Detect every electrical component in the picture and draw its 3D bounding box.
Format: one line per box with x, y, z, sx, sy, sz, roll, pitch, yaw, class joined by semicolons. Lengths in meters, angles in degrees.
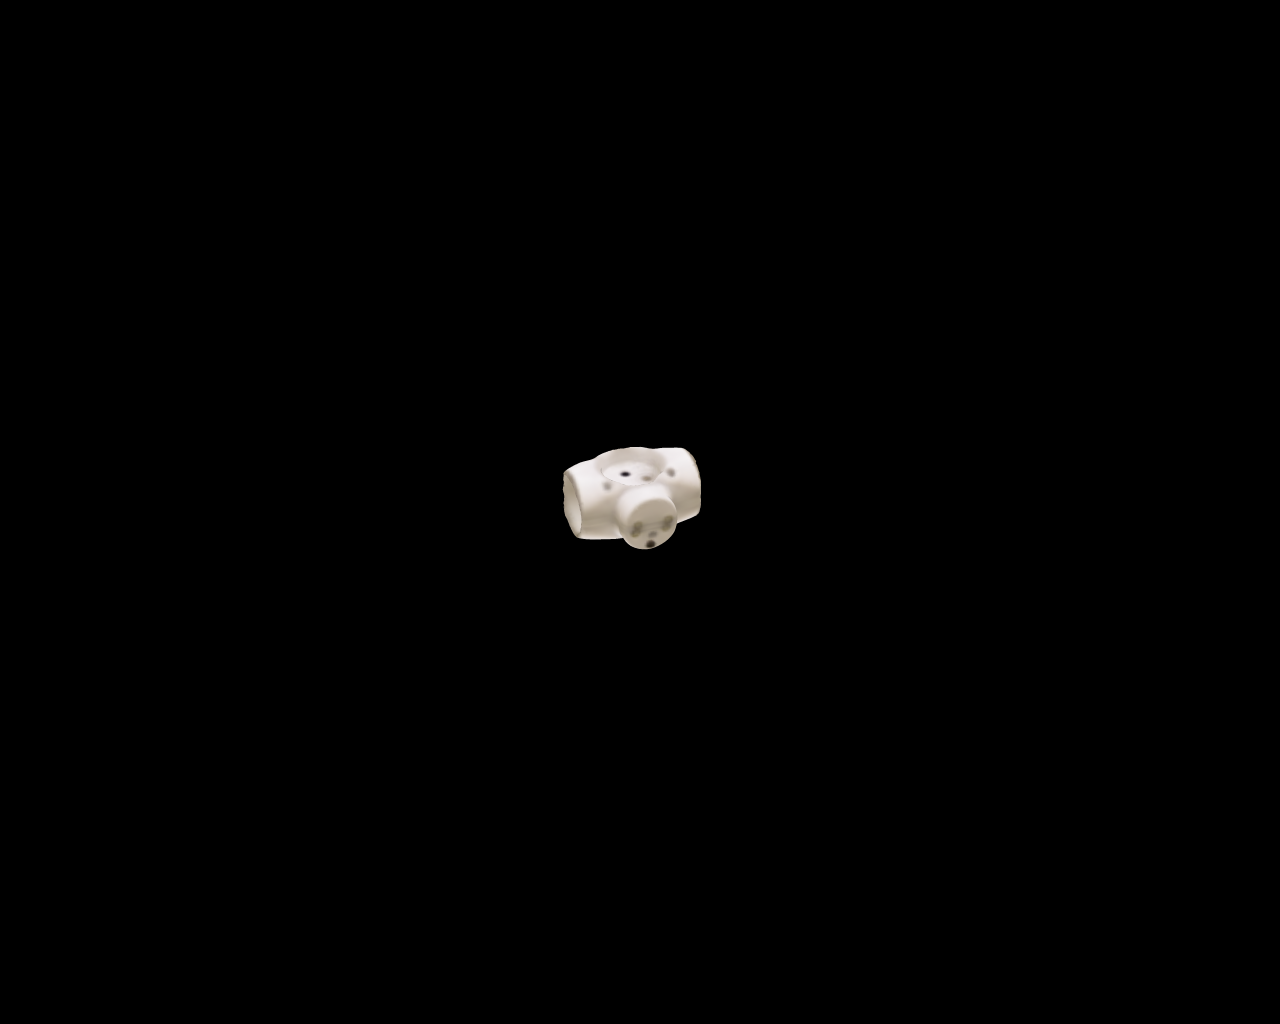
0.001;-0.003;0.650;0.077;0.044;0.079;-11;36;-16;electrical component
